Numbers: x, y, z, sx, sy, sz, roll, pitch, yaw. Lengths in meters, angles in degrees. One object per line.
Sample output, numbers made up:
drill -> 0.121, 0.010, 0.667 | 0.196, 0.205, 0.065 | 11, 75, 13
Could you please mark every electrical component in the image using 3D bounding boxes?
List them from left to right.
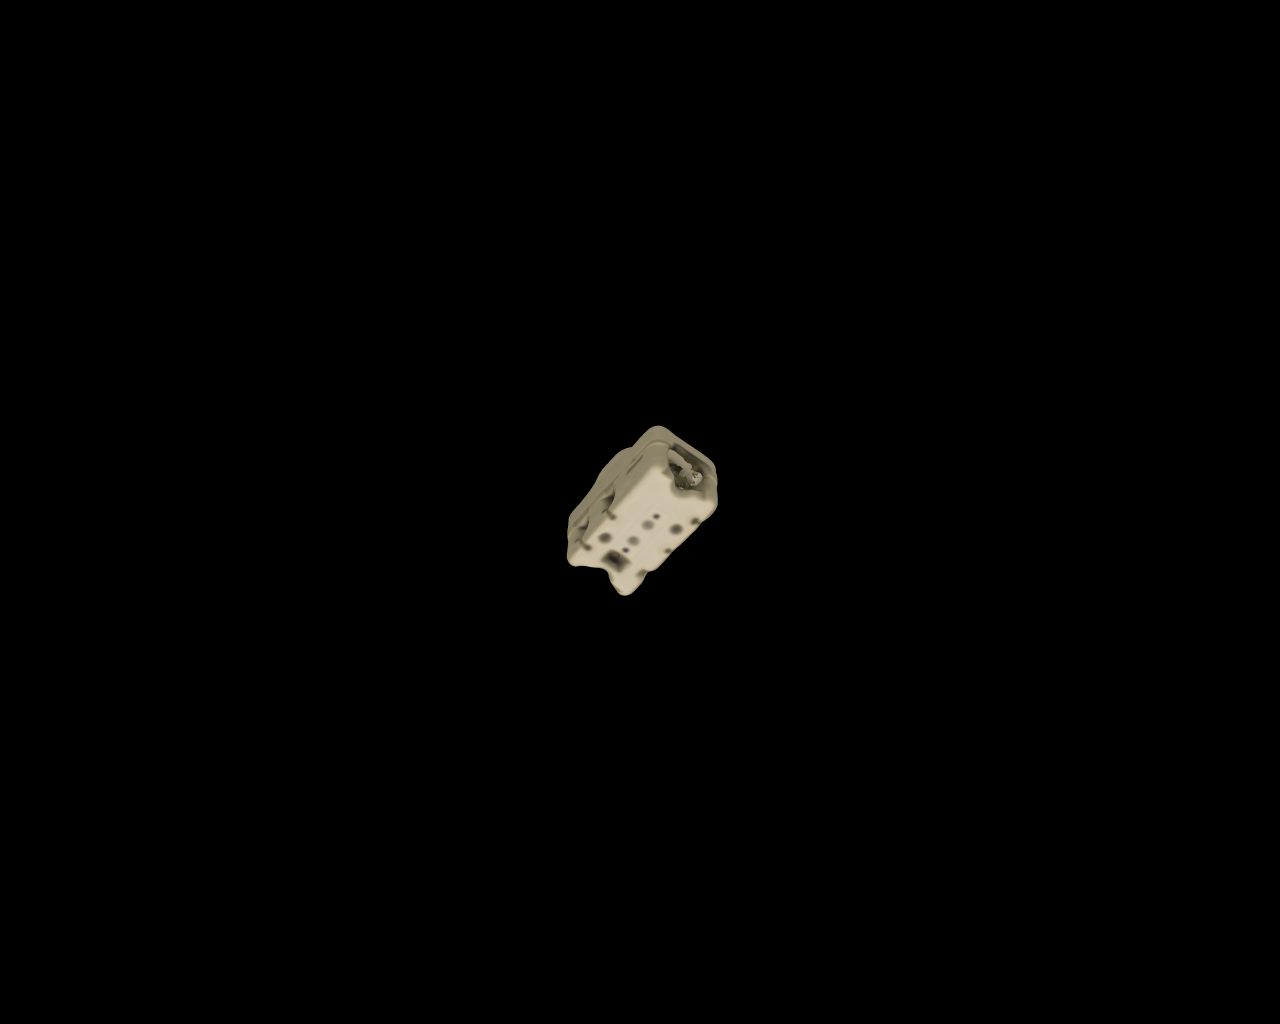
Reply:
electrical component -> 0.001, -0.003, 0.650 | 0.050, 0.089, 0.056 | 33, 28, -20
